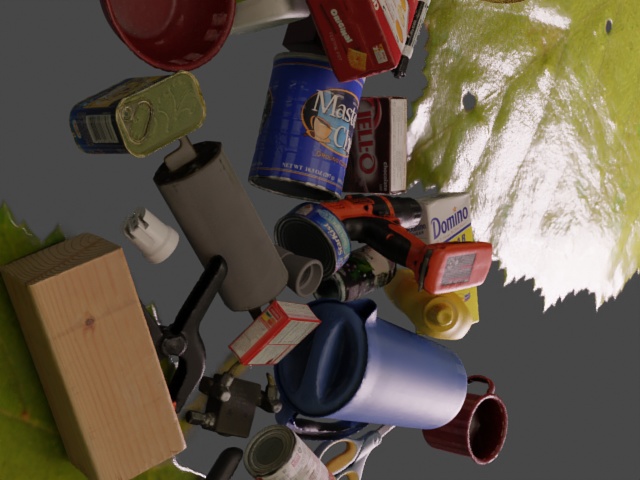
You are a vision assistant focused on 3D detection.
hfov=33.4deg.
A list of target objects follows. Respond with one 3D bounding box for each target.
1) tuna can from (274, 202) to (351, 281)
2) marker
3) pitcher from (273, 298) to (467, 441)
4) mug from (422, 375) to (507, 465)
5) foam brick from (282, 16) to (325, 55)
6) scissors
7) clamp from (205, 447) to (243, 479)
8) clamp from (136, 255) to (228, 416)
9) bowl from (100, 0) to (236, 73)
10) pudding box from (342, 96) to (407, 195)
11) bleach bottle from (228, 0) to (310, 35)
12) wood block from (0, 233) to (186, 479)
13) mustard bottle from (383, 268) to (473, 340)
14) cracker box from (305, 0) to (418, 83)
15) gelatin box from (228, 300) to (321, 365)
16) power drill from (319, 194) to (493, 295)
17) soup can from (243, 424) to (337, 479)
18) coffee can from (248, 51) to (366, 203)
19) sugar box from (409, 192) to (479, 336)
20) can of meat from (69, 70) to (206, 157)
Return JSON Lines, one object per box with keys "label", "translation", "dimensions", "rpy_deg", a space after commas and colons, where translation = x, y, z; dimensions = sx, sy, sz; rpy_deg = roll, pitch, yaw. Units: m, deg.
{"label": "tuna can", "translation": [-0.008, 0.001, 1.185], "dimensions": [0.033, 0.086, 0.086], "rpy_deg": [-41, 121, -39]}
{"label": "marker", "translation": [0.114, -0.257, 1.340], "dimensions": [0.020, 0.020, 0.121], "rpy_deg": [33, 70, -43]}
{"label": "pitcher", "translation": [0.062, 0.164, 1.255], "dimensions": [0.242, 0.149, 0.145], "rpy_deg": [22, 62, -48]}
{"label": "mug", "translation": [0.193, 0.233, 1.417], "dimensions": [0.093, 0.082, 0.117], "rpy_deg": [39, 66, -41]}
{"label": "foam brick", "translation": [0.005, -0.226, 1.205], "dimensions": [0.078, 0.053, 0.051], "rpy_deg": [30, 72, -45]}
{"label": "scissors", "translation": [0.061, 0.269, 1.330], "dimensions": [0.201, 0.016, 0.096], "rpy_deg": [-9, 101, -45]}
{"label": "clamp", "translation": [-0.139, 0.313, 1.099], "dimensions": [0.209, 0.036, 0.164], "rpy_deg": [-9, 85, -37]}
{"label": "clamp", "translation": [-0.142, 0.092, 1.064], "dimensions": [0.120, 0.039, 0.171], "rpy_deg": [-12, 115, -17]}
{"label": "bowl", "translation": [-0.158, -0.242, 1.029], "dimensions": [0.161, 0.055, 0.162], "rpy_deg": [-5, 97, -46]}
{"label": "pudding box", "translation": [0.057, -0.110, 1.240], "dimensions": [0.039, 0.090, 0.113], "rpy_deg": [-10, 101, -46]}
{"label": "bleach bottle", "translation": [-0.079, -0.343, 1.087], "dimensions": [0.067, 0.103, 0.251], "rpy_deg": [-18, 100, -55]}
{"label": "wood block", "translation": [-0.205, 0.109, 0.973], "dimensions": [0.090, 0.090, 0.206], "rpy_deg": [-24, 111, -28]}
{"label": "mustard bottle", "translation": [0.130, 0.078, 1.256], "dimensions": [0.096, 0.191, 0.058], "rpy_deg": [33, 92, -5]}
{"label": "cracker box", "translation": [0.035, -0.281, 1.114], "dimensions": [0.213, 0.072, 0.164], "rpy_deg": [-70, 140, -58]}
{"label": "gelatin box", "translation": [-0.048, 0.100, 1.143], "dimensions": [0.073, 0.030, 0.089], "rpy_deg": [-45, 160, 13]}
{"label": "power drill", "translation": [0.104, -0.002, 1.233], "dimensions": [0.184, 0.188, 0.057], "rpy_deg": [-9, 116, -44]}
{"label": "soup can", "translation": [-0.032, 0.262, 1.193], "dimensions": [0.102, 0.069, 0.068], "rpy_deg": [53, 57, -35]}
{"label": "coffee can", "translation": [-0.014, -0.121, 1.156], "dimensions": [0.102, 0.103, 0.140], "rpy_deg": [19, 80, -46]}
{"label": "sugar box", "translation": [0.161, 0.030, 1.393], "dimensions": [0.093, 0.048, 0.176], "rpy_deg": [-15, 105, -45]}
{"label": "can of meat", "translation": [-0.173, -0.118, 1.003], "dimensions": [0.101, 0.084, 0.057], "rpy_deg": [-36, 118, -39]}
